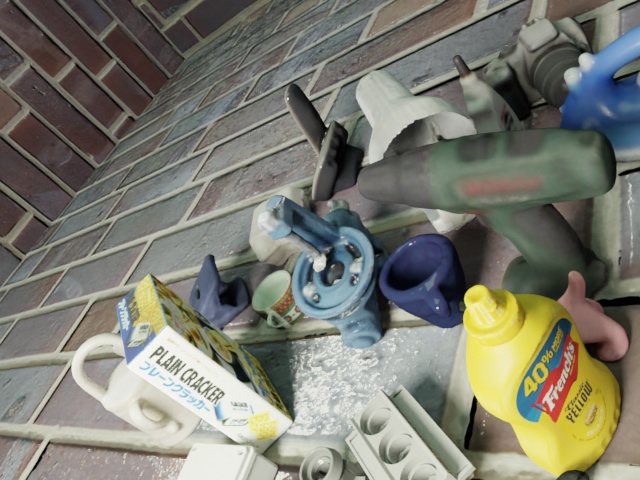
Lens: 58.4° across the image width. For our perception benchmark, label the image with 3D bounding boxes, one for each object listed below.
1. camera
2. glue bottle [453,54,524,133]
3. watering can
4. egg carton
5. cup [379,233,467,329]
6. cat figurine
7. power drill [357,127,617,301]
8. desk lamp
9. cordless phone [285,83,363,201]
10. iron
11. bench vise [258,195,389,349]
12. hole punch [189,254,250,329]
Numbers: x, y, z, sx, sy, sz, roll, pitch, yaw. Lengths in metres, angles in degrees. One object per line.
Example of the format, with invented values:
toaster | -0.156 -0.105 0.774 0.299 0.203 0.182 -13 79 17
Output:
camera | 0.303 -0.230 0.779 0.143 0.101 0.136 -30 32 22
glue bottle | 0.213 -0.164 0.729 0.037 0.173 0.078 -18 38 37
watering can | -0.265 0.202 0.820 0.172 0.194 0.101 8 57 54
egg carton | -0.067 -0.026 1.001 0.107 0.070 0.150 -32 31 20
cup | 0.129 0.060 0.621 0.091 0.095 0.117 -38 30 9
cat figurine | 0.187 0.079 0.503 0.128 0.118 0.067 -39 30 8
power drill | 0.174 -0.019 0.552 0.228 0.209 0.076 -14 40 41
desk lamp | 0.129 -0.108 0.718 0.118 0.214 0.203 -37 30 12
cordless phone | -0.014 -0.173 1.008 0.094 0.185 0.147 -26 34 29
iron | 0.351 -0.171 0.600 0.257 0.142 0.119 -14 40 41
bench vise | -0.003 0.010 0.721 0.121 0.220 0.207 -38 30 10
hole punch | -0.185 0.094 0.968 0.101 0.091 0.108 -42 29 3
